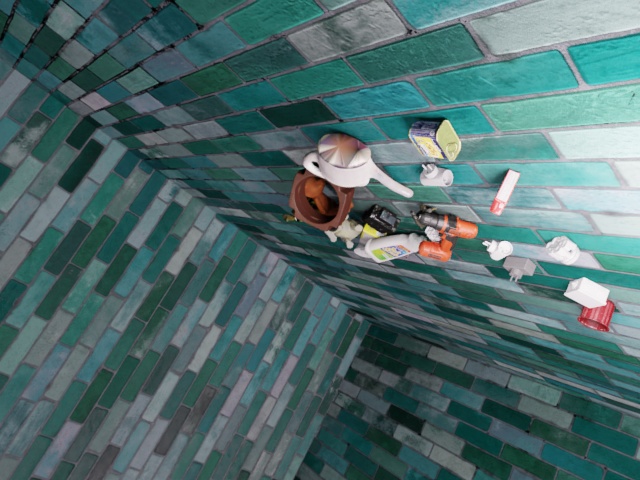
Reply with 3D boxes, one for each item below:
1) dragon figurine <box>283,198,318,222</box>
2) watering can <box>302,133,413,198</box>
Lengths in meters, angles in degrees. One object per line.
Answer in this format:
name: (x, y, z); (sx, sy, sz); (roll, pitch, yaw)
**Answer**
dragon figurine: (0.007, -0.108, 2.147); (0.411, 0.123, 0.241); (7, 172, 43)
watering can: (0.113, -0.212, 1.515); (0.348, 0.105, 0.221); (14, 163, 8)
